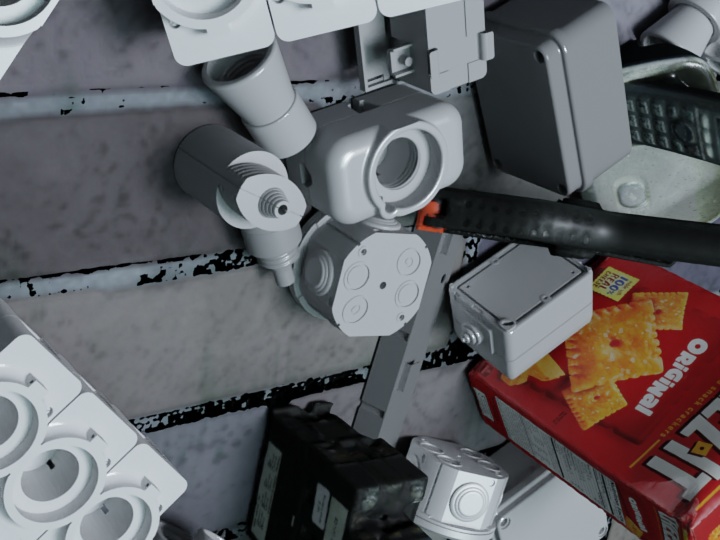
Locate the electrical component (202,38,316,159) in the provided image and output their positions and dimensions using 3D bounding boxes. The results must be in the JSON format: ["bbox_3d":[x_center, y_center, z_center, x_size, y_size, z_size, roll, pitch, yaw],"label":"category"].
[{"bbox_3d":[-0.051,-0.092,0.584,0.044,0.044,0.065,-44,136,-11],"label":"electrical component"}]

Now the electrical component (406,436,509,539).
[{"bbox_3d":[0.064,0.157,0.771,0.080,0.080,0.051,13,98,-40],"label":"electrical component"}]

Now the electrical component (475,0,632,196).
[{"bbox_3d":[0.119,-0.112,0.678,0.057,0.078,0.113,-35,129,-22],"label":"electrical component"}]

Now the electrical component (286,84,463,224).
[{"bbox_3d":[0.012,-0.068,0.631,0.095,0.059,0.053,-23,124,-27],"label":"electrical component"}]

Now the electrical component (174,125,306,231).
[{"bbox_3d":[-0.062,-0.045,0.572,0.043,0.081,0.043,-17,122,-30],"label":"electrical component"}]

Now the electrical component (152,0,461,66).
[{"bbox_3d":[-0.026,-0.162,0.509,0.150,0.061,0.089,-13,122,1],"label":"electrical component"}]

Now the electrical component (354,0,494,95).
[{"bbox_3d":[0.035,-0.164,0.598,0.079,0.063,0.121,-24,125,-26],"label":"electrical component"}]

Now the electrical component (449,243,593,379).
[{"bbox_3d":[0.108,0.029,0.747,0.096,0.062,0.061,-34,139,-20],"label":"electrical component"}]

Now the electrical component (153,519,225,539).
[{"bbox_3d":[-0.097,0.192,0.650,0.060,0.108,0.108,-56,133,-9],"label":"electrical component"}]

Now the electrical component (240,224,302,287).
[{"bbox_3d":[-0.050,-0.017,0.627,0.035,0.035,0.061,-30,130,-22],"label":"electrical component"}]

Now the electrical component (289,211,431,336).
[{"bbox_3d":[0.000,0.000,0.662,0.080,0.051,0.080,-17,121,-30],"label":"electrical component"}]

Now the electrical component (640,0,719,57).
[{"bbox_3d":[0.232,-0.171,0.756,0.055,0.045,0.045,-50,132,-7],"label":"electrical component"}]

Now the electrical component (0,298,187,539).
[{"bbox_3d":[-0.172,0.098,0.573,0.089,0.062,0.150,-44,131,-11],"label":"electrical component"}]

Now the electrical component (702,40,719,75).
[{"bbox_3d":[0.282,-0.175,0.794,0.043,0.043,0.062,30,91,-42],"label":"electrical component"}]

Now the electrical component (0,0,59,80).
[{"bbox_3d":[-0.149,-0.181,0.438,0.105,0.060,0.186,33,90,-31],"label":"electrical component"}]

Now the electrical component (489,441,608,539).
[{"bbox_3d":[0.137,0.190,0.858,0.109,0.056,0.108,-32,128,-21],"label":"electrical component"}]
